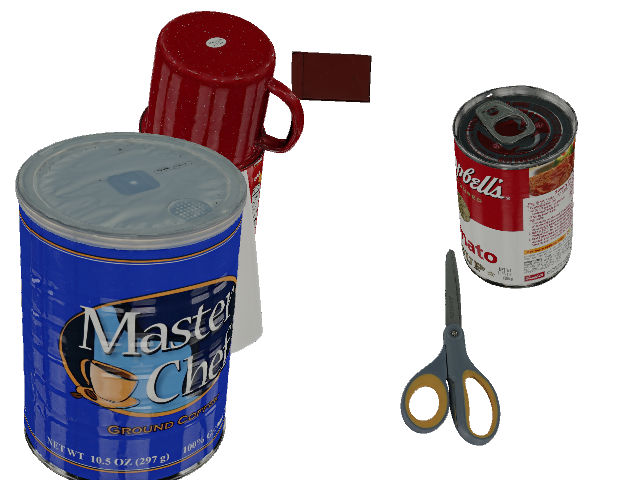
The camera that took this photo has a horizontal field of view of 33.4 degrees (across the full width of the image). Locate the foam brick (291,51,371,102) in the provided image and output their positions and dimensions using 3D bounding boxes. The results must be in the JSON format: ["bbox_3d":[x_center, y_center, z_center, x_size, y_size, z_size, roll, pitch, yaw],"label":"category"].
[{"bbox_3d":[0.011,-0.177,1.155,0.078,0.051,0.053,0,11,-14],"label":"foam brick"}]

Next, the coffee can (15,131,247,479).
[{"bbox_3d":[-0.092,0.032,0.513,0.102,0.140,0.103,6,30,-3],"label":"coffee can"}]

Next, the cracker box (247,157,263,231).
[{"bbox_3d":[-0.179,-0.056,1.619,0.164,0.214,0.072,10,19,6],"label":"cracker box"}]

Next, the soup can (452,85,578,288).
[{"bbox_3d":[0.113,-0.030,0.621,0.068,0.068,0.102,0,-43,11],"label":"soup can"}]

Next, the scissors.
[{"bbox_3d":[0.106,0.097,0.979,0.096,0.202,0.016,-9,-34,-9],"label":"scissors"}]

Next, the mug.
[{"bbox_3d":[-0.066,-0.099,0.741,0.117,0.082,0.093,25,46,9],"label":"mug"}]

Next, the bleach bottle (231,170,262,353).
[{"bbox_3d":[-0.108,-0.026,0.975,0.103,0.251,0.067,15,27,37],"label":"bleach bottle"}]
